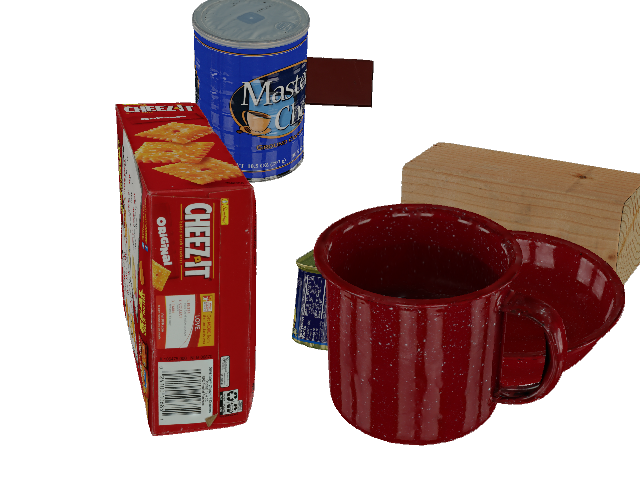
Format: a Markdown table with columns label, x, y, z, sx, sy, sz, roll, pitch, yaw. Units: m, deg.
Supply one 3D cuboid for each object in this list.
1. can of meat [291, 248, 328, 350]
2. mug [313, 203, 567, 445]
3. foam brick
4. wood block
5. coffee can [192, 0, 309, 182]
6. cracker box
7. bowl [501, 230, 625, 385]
| label | x | y | z | sx | sy | sz | roll | pitch | yaw |
| --- | --- | --- | --- | --- | --- | --- | --- | --- | --- |
| can of meat | 0.008 | 0.057 | 1.085 | 0.057 | 0.084 | 0.102 | 9 | 13 | 15 |
| mug | 0.055 | 0.041 | 0.488 | 0.117 | 0.081 | 0.093 | 12 | 31 | 23 |
| foam brick | 0.014 | -0.173 | 1.165 | 0.078 | 0.051 | 0.053 | 0 | 11 | -16 |
| wood block | 0.186 | -0.024 | 0.986 | 0.206 | 0.090 | 0.090 | 12 | 26 | 28 |
| coffee can | -0.063 | -0.139 | 0.969 | 0.103 | 0.140 | 0.103 | 2 | 36 | -2 |
| cracker box | -0.097 | 0.008 | 0.735 | 0.072 | 0.164 | 0.214 | -3 | 21 | -14 |
| bowl | 0.135 | 0.056 | 0.772 | 0.162 | 0.055 | 0.162 | -3 | 32 | 2 |
